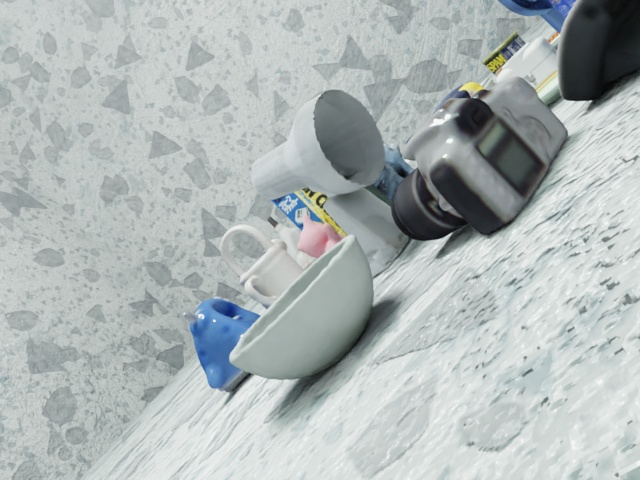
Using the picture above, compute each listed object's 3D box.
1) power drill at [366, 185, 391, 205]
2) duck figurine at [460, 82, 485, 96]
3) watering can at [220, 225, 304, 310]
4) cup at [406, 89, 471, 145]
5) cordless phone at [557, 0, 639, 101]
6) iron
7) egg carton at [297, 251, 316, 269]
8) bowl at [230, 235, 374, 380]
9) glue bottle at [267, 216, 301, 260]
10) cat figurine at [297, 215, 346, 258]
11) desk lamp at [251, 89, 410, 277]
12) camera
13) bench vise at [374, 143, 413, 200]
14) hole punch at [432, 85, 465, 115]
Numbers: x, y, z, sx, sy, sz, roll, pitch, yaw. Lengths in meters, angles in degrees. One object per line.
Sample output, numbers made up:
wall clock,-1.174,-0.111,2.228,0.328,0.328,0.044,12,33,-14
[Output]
power drill,0.037,-0.082,0.908,0.075,0.208,0.230,-42,4,42
duck figurine,0.253,-0.209,0.887,0.105,0.086,0.077,-47,4,-35
watering can,-0.097,0.053,1.035,0.101,0.194,0.173,-45,3,4
cup,0.157,-0.104,0.645,0.091,0.095,0.118,-43,3,30
cordless phone,0.231,-0.233,0.518,0.148,0.185,0.094,-46,3,-25
iron,-0.149,0.148,0.961,0.118,0.141,0.258,-45,3,4
egg carton,0.018,0.014,1.228,0.150,0.069,0.107,-46,3,-29
bowl,-0.003,0.077,0.545,0.167,0.075,0.167,-45,3,3
glue bottle,-0.056,0.009,1.306,0.078,0.173,0.037,-47,4,-39
cat figurine,0.009,0.004,1.000,0.067,0.118,0.127,-46,3,-20
desk lamp,0.019,-0.055,0.727,0.203,0.213,0.118,-42,4,47
camera,0.124,-0.067,0.515,0.143,0.101,0.136,-47,3,-34
bench vise,0.071,-0.136,1.080,0.121,0.220,0.208,-43,4,31
hole punch,0.233,-0.202,1.013,0.109,0.091,0.101,-46,3,-19
